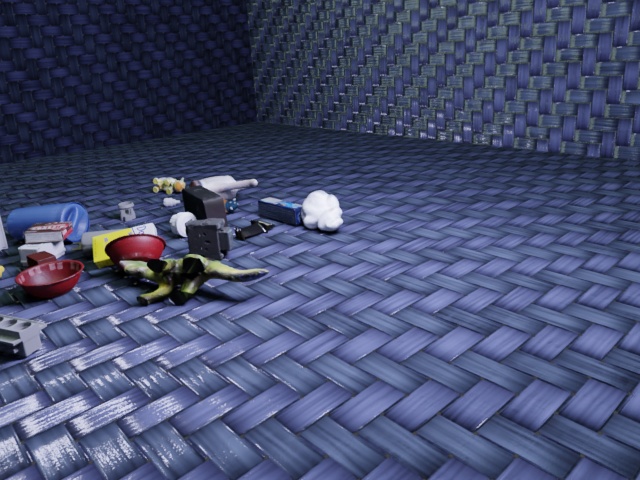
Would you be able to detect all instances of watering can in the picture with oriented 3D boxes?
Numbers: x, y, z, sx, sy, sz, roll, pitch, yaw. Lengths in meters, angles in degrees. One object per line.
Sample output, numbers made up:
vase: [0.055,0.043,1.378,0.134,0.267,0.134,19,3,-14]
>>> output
watering can: [-0.385,-0.200,2.005,0.225,0.104,0.347,-13,5,-26]

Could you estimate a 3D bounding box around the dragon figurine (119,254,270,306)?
dragon figurine: [-0.320,0.073,1.320,0.410,0.121,0.245,-2,12,2]

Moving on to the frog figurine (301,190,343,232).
frog figurine: [0.005,-0.084,1.666,0.137,0.121,0.162,-35,27,10]
